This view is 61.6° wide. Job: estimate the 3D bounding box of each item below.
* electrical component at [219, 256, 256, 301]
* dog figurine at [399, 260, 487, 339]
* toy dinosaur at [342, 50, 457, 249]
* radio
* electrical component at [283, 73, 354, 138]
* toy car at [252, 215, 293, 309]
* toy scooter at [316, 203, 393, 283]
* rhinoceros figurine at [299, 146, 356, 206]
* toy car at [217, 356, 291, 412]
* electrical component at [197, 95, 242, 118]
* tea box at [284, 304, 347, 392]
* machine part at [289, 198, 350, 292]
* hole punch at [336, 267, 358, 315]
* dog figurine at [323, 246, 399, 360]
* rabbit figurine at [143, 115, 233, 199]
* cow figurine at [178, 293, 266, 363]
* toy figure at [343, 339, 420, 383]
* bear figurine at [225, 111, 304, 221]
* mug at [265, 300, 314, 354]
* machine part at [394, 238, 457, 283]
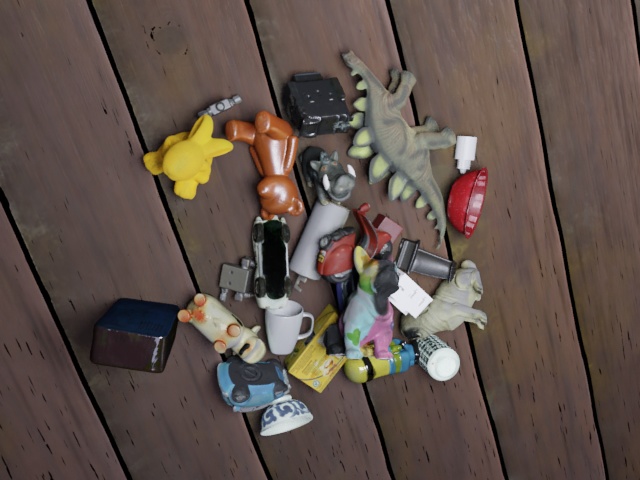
[{"bbox_3d":[-0.171,0.084,1.151,0.078,0.045,0.102,8,98,15],"label":"electrical component"},{"bbox_3d":[0.275,0.138,1.238,0.191,0.121,0.172,-5,61,10],"label":"dog figurine"},{"bbox_3d":[0.178,-0.190,1.144,0.198,0.105,0.471,-38,107,4],"label":"toy dinosaur"},{"bbox_3d":[-0.349,0.176,1.035,0.131,0.230,0.073,10,95,-10],"label":"radio"},{"bbox_3d":[-0.009,-0.273,1.072,0.115,0.058,0.134,-12,65,-23],"label":"electrical component"},{"bbox_3d":[-0.102,0.044,1.129,0.073,0.056,0.201,1,78,-21],"label":"toy car"},{"bbox_3d":[0.067,0.001,1.099,0.184,0.075,0.135,-24,121,-22],"label":"toy scooter"},{"bbox_3d":[0.018,-0.133,1.076,0.073,0.190,0.111,-21,123,-11],"label":"rhinoceros figurine"},{"bbox_3d":[-0.152,0.323,1.180,0.161,0.109,0.102,4,125,-24],"label":"toy car"},{"bbox_3d":[-0.198,-0.262,1.063,0.094,0.063,0.021,-26,105,-7],"label":"electrical component"},{"bbox_3d":[0.010,0.242,1.206,0.098,0.068,0.169,39,92,-16],"label":"tea box"},{"bbox_3d":[-0.002,-0.003,1.151,0.079,0.079,0.243,21,97,-15],"label":"machine part"},{"bbox_3d":[0.076,0.109,1.169,0.092,0.116,0.142,-13,106,-5],"label":"hole punch"},{"bbox_3d":[0.087,0.126,1.067,0.108,0.191,0.219,11,79,-23],"label":"dog figurine"},{"bbox_3d":[-0.246,-0.152,1.020,0.162,0.173,0.121,-36,102,1],"label":"rabbit figurine"},{"bbox_3d":[-0.198,0.190,1.136,0.195,0.127,0.085,40,90,-2],"label":"cow figurine"},{"bbox_3d":[0.141,0.273,1.229,0.180,0.089,0.082,-6,98,-7],"label":"toy figure"},{"bbox_3d":[-0.105,-0.140,1.068,0.132,0.120,0.195,4,85,-54],"label":"bear figurine"},{"bbox_3d":[-0.071,0.194,1.179,0.109,0.081,0.107,2,112,-17],"label":"mug"},{"bbox_3d":[0.239,0.049,1.210,0.139,0.039,0.084,22,91,16],"label":"machine part"}]
